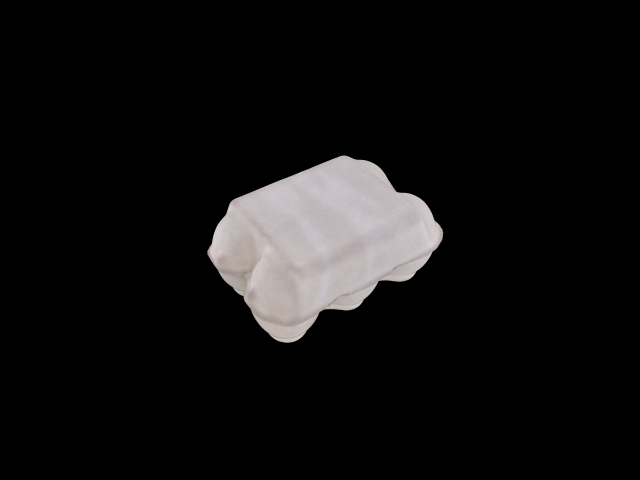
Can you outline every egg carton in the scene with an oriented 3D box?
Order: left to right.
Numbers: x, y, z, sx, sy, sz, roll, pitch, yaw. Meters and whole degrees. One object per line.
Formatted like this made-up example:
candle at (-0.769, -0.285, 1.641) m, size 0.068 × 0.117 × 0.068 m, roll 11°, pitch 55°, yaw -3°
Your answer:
egg carton at (0.004, 0.001, 0.400) m, size 0.150 × 0.069 × 0.107 m, roll -26°, pitch 49°, yaw -25°
